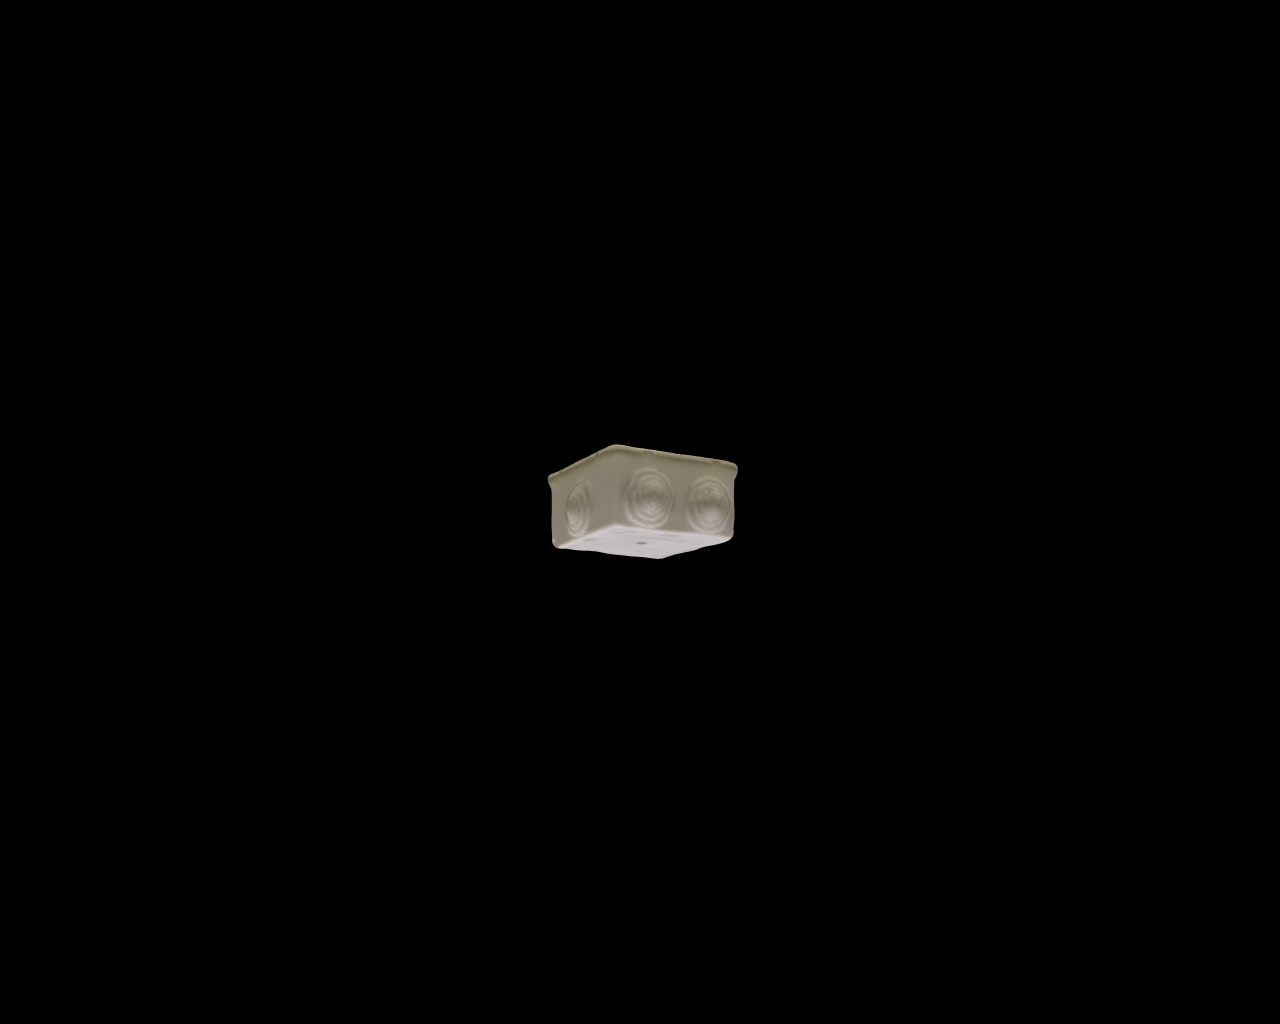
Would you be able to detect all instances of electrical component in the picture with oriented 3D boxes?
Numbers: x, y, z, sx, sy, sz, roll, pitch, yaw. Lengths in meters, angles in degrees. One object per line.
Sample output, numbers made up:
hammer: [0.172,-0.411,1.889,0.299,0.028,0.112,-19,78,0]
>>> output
electrical component: [0.001,-0.003,0.650,0.100,0.048,0.099,7,-14,-30]
